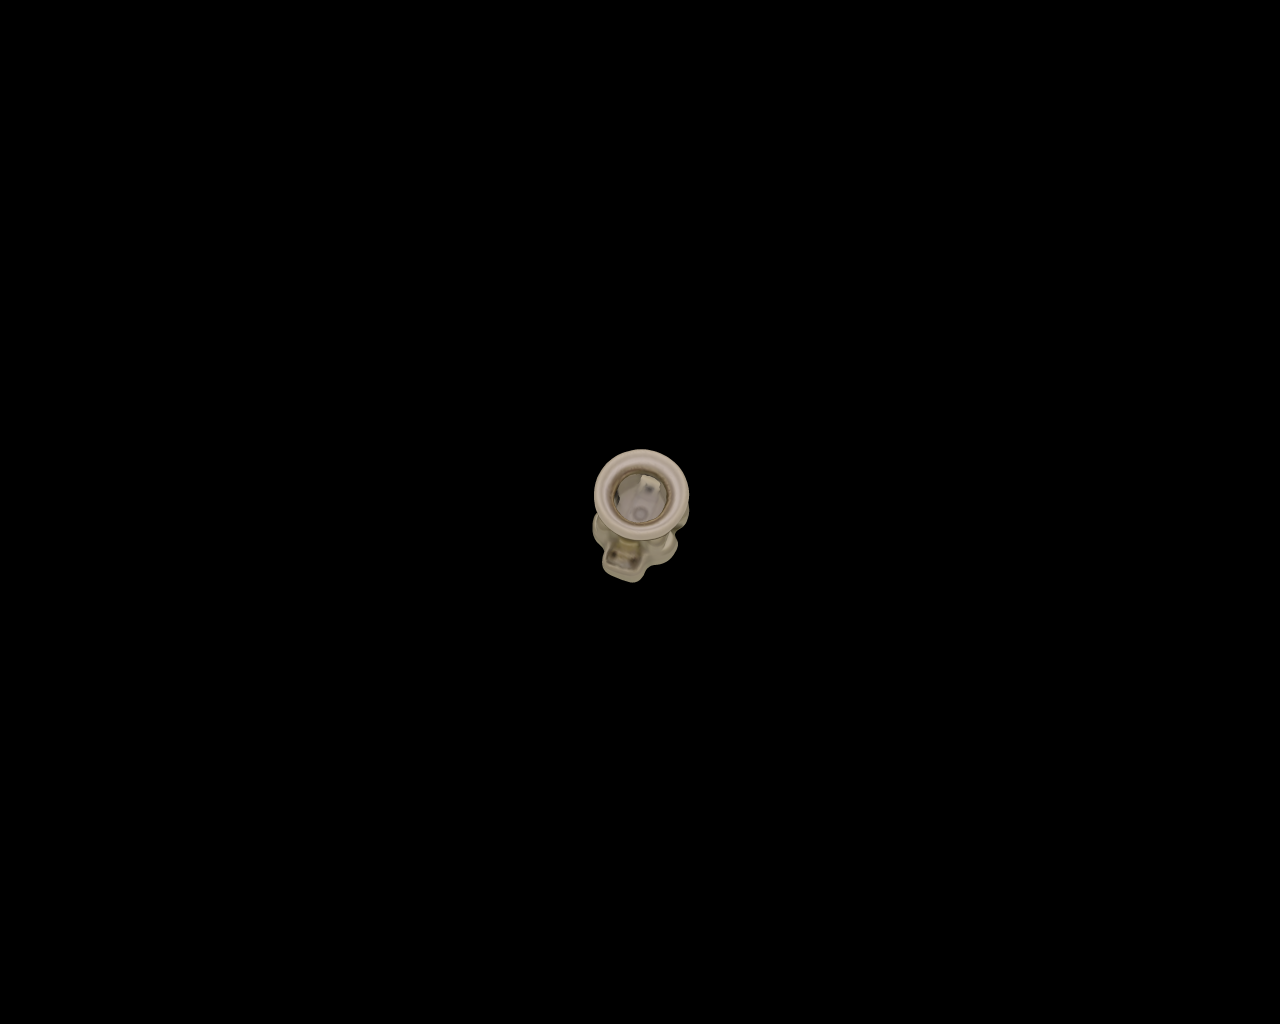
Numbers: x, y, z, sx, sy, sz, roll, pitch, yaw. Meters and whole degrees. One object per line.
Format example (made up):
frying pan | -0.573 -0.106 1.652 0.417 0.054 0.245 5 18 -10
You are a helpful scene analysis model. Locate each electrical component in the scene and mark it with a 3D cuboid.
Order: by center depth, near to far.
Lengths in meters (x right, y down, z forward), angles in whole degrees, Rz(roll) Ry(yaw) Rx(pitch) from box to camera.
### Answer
electrical component | 0.001 -0.003 0.650 0.058 0.078 0.057 19 -19 7
